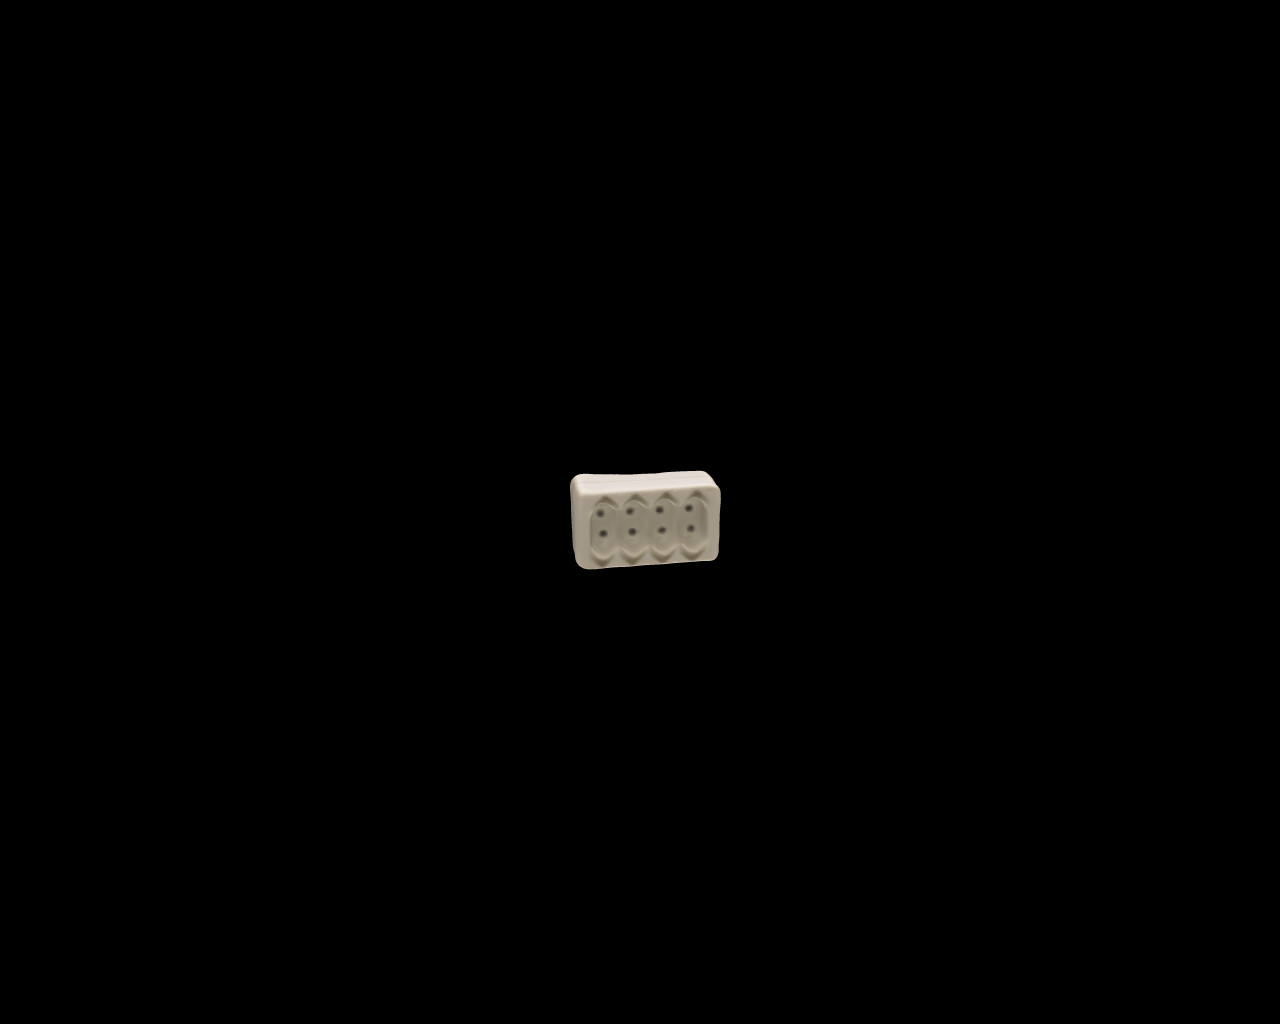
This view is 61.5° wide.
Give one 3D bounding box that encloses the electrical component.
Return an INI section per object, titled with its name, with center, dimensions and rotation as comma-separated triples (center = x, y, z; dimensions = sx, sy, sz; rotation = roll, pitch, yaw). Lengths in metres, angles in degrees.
[electrical component]
center = 0.001, -0.003, 0.650
dimensions = 0.083, 0.047, 0.076
rotation = -3, 20, -7
